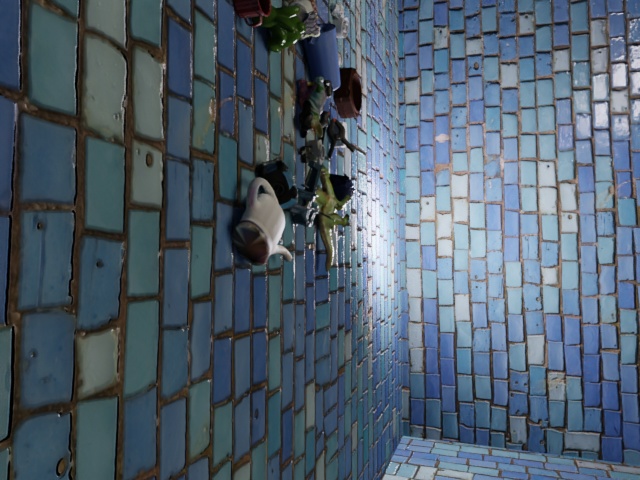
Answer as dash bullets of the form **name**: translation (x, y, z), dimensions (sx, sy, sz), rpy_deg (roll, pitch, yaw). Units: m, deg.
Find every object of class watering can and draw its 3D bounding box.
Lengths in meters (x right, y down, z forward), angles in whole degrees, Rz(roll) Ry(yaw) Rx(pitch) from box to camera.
- **watering can**: translation (-0.154, -0.011, 1.507), dimensions (0.230, 0.104, 0.340), rpy_deg (-67, 149, -48)

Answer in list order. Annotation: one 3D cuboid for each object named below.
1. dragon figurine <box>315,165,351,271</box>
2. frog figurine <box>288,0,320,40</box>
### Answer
- **dragon figurine**: translation (0.006, -0.102, 2.026), dimensions (0.240, 0.122, 0.417), rpy_deg (29, 62, -48)
- **frog figurine**: translation (-0.074, -0.798, 1.836), dimensions (0.162, 0.122, 0.136), rpy_deg (59, 14, 29)
